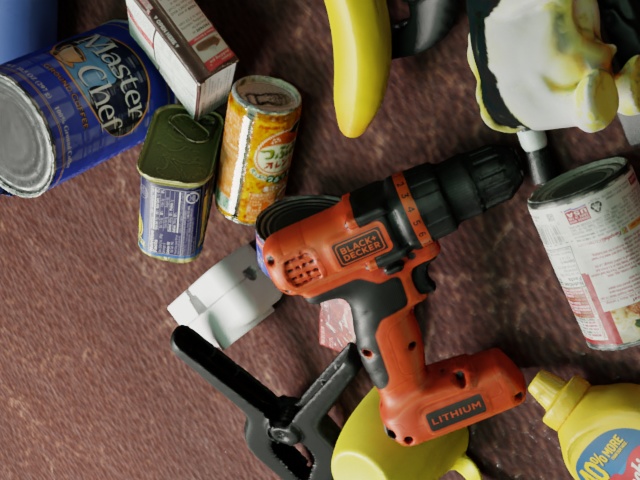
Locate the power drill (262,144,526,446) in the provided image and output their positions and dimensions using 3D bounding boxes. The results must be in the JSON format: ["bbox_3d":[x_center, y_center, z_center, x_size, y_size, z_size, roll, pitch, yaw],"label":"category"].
[{"bbox_3d":[0.077,0.040,0.738,0.184,0.057,0.187,-22,111,10],"label":"power drill"}]

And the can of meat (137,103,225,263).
[{"bbox_3d":[-0.111,-0.045,0.846,0.057,0.102,0.084,8,130,-2],"label":"can of meat"}]

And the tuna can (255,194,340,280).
[{"bbox_3d":[-0.005,0.001,0.794,0.086,0.086,0.034,20,127,30],"label":"tuna can"}]

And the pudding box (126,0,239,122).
[{"bbox_3d":[-0.102,-0.143,0.788,0.090,0.039,0.113,53,171,0],"label":"pudding box"}]

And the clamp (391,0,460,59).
[{"bbox_3d":[0.070,-0.165,0.663,0.120,0.039,0.172,39,143,11],"label":"clamp"}]

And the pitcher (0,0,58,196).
[{"bbox_3d":[-0.289,-0.170,0.909,0.149,0.144,0.243,24,125,12],"label":"pitcher"}]

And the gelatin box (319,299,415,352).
[{"bbox_3d":[0.036,0.052,0.830,0.073,0.030,0.089,20,126,30],"label":"gelatin box"}]

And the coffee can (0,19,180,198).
[{"bbox_3d":[-0.195,-0.107,0.848,0.103,0.140,0.103,20,126,30],"label":"coffee can"}]

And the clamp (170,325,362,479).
[{"bbox_3d":[-0.019,0.149,0.899,0.165,0.036,0.210,-1,132,27],"label":"clamp"}]

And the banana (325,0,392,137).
[{"bbox_3d":[0.009,-0.154,0.668,0.070,0.037,0.197,2,127,43],"label":"banana"}]

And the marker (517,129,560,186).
[{"bbox_3d":[0.128,-0.089,0.677,0.020,0.020,0.121,-7,110,42],"label":"marker"}]

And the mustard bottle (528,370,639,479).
[{"bbox_3d":[0.223,0.151,0.715,0.192,0.058,0.096,37,137,17],"label":"mustard bottle"}]

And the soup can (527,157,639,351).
[{"bbox_3d":[0.178,0.008,0.659,0.069,0.068,0.102,-16,103,44],"label":"soup can"}]
